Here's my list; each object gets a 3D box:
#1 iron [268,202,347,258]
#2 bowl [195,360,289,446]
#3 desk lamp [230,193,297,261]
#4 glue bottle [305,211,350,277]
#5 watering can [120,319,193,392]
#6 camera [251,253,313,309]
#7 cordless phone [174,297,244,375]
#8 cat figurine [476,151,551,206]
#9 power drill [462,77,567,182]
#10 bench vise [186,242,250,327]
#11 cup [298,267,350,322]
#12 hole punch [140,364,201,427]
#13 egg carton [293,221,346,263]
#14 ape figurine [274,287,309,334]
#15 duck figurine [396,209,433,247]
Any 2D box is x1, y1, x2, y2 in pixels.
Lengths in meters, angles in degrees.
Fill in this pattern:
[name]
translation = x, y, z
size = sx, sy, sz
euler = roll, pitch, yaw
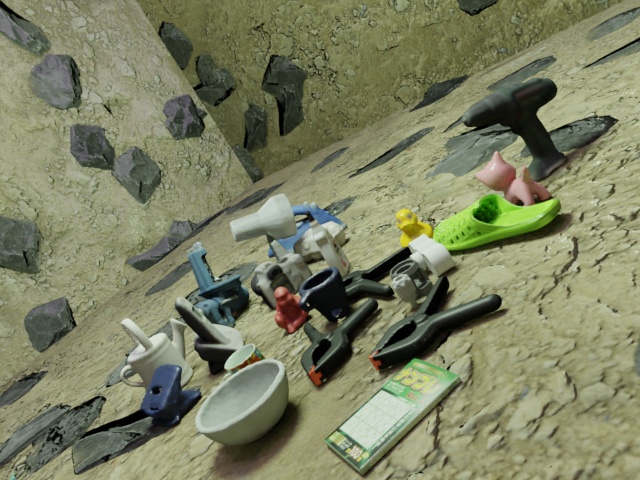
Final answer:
[iron]
translation = -0.059, -0.045, 1.723
size = 0.257, 0.141, 0.119
euler = -26, 16, 23
[bowl]
translation = -0.112, 0.273, 0.921
size = 0.167, 0.075, 0.167
euler = -30, 15, 9
[desk lamp]
translation = -0.134, 0.007, 1.561
size = 0.203, 0.214, 0.117
euler = -35, 15, -10
[glue bottle]
translation = 0.012, 0.005, 1.348
size = 0.037, 0.173, 0.078
euler = -28, 15, 14
[watering can]
translation = -0.378, 0.251, 1.300
size = 0.100, 0.194, 0.173
euler = -19, 20, 41
[camera]
translation = -0.117, 0.095, 1.463
size = 0.143, 0.101, 0.136
euler = -40, 17, -27
[cordless phone]
translation = -0.252, 0.188, 1.266
size = 0.094, 0.185, 0.147
euler = -34, 15, -6
[cat figurine]
translation = 0.372, -0.119, 1.127
size = 0.067, 0.118, 0.127
euler = -36, 15, -15
[power drill]
translation = 0.423, -0.230, 1.204
size = 0.230, 0.208, 0.075
euler = -37, 16, -17
[bench vise]
translation = -0.276, 0.118, 1.475
size = 0.121, 0.220, 0.207
euler = -29, 15, 11
[cup]
translation = 0.012, 0.122, 1.124
size = 0.091, 0.095, 0.118
euler = -18, 20, 42
[hole punch]
translation = -0.314, 0.316, 1.164
size = 0.108, 0.091, 0.101
euler = -17, 21, 45
[egg carton]
translation = -0.003, 0.008, 1.578
size = 0.150, 0.069, 0.107
euler = -18, 20, 43
[ape figurine]
translation = -0.068, 0.142, 1.224
size = 0.077, 0.092, 0.076
euler = -29, 15, 11
[duck figurine]
translation = 0.199, -0.031, 1.257
size = 0.077, 0.086, 0.104
euler = -27, 16, 19
